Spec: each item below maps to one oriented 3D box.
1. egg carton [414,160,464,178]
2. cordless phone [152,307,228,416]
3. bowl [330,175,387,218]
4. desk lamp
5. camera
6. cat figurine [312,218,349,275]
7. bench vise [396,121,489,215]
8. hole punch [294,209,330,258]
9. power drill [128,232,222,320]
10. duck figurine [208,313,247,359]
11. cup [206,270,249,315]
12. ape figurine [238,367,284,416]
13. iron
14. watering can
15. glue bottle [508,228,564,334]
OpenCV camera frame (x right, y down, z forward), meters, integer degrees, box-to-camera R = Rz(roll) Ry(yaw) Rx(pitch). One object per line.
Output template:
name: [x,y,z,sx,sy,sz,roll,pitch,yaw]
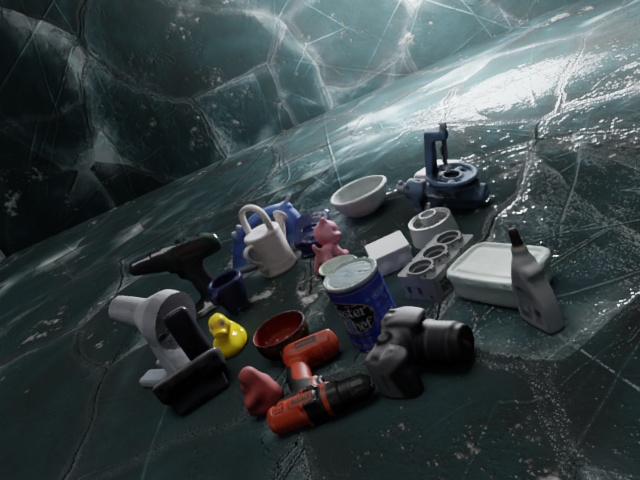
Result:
egg carton: [0.315,-0.159,1.487,0.107,0.069,0.149,-36,24,-23]
cordless phone: [-0.272,0.227,1.104,0.148,0.185,0.094,-34,23,-18]
bowl: [0.117,-0.110,1.588,0.167,0.075,0.167,-22,22,10]
desk lamp: [-0.336,0.202,1.193,0.202,0.214,0.118,-10,27,35]
camera: [0.157,0.163,0.889,0.136,0.101,0.143,-7,29,40]
cat figurine: [0.013,0.005,1.385,0.067,0.118,0.128,-12,26,31]
bench vise: [0.264,-0.155,1.331,0.207,0.220,0.121,-19,23,18]
hole punch: [-0.013,-0.018,1.502,0.108,0.091,0.101,-17,23,21]
power drill: [-0.335,0.091,1.451,0.230,0.209,0.075,-34,23,-18]
duck figurine: [-0.208,0.196,1.240,0.077,0.086,0.104,-24,22,5]
cup: [-0.215,0.139,1.364,0.091,0.095,0.118,-16,24,24]
ape figurine: [-0.109,0.255,0.987,0.076,0.092,0.078,-9,27,36]
iron: [-0.156,-0.018,1.591,0.258,0.142,0.118,-28,22,-4]
watering can: [-0.144,-0.011,1.490,0.100,0.194,0.173,-17,23,21]
glue bottle: [0.314,0.056,0.860,0.037,0.173,0.078,-29,22,-8]
